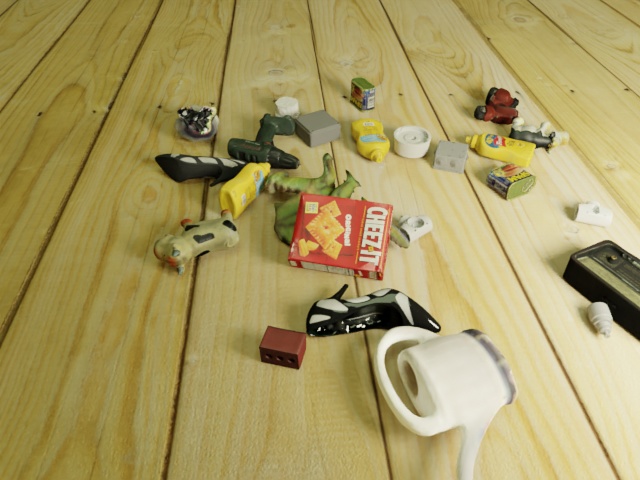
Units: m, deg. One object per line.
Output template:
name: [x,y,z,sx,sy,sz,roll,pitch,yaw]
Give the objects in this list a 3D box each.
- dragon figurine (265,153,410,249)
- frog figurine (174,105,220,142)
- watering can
dragon figurine: [0.004,-0.064,1.266,0.244,0.119,0.417,-34,56,-10]
frog figurine: [-0.384,-0.360,1.595,0.138,0.122,0.160,-28,12,-16]
watering can: [0.231,0.271,0.863,0.225,0.101,0.355,-14,42,-16]
